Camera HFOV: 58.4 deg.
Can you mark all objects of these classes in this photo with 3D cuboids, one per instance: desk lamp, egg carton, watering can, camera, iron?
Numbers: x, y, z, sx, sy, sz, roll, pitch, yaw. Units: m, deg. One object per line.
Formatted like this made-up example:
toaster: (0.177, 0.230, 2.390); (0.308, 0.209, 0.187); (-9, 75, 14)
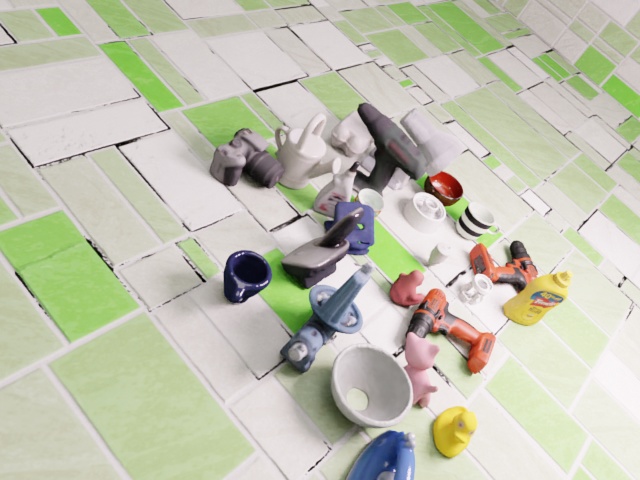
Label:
desk lamp: (0.248, -0.232, 1.519); (0.203, 0.213, 0.118); (36, 44, 2)
egg carton: (0.097, -0.294, 1.589); (0.107, 0.069, 0.150); (36, 44, 2)
watering can: (-0.029, -0.216, 1.359); (0.173, 0.194, 0.101); (24, 44, -10)
camera: (-0.156, -0.182, 1.322); (0.136, 0.100, 0.143); (39, 44, 6)
iron: (0.115, 0.401, 0.943); (0.119, 0.141, 0.258); (30, 44, -4)

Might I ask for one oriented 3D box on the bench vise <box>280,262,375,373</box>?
bench vise: (0.028, 0.145, 1.059); (0.121, 0.219, 0.207); (28, 44, -6)

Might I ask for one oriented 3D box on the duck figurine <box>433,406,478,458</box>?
duck figurine: (0.272, 0.360, 1.109); (0.077, 0.086, 0.105); (35, 44, 2)

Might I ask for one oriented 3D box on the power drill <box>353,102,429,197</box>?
power drill: (0.149, -0.206, 1.443); (0.229, 0.208, 0.076); (37, 44, 3)

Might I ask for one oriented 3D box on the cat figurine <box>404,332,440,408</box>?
cat figurine: (0.201, 0.253, 1.138); (0.067, 0.117, 0.127); (5, 50, -26)

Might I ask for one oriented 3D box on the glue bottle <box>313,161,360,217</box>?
glue bottle: (0.049, -0.122, 1.337); (0.078, 0.173, 0.037); (16, 46, -17)

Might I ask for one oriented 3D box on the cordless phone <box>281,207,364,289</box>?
cordless phone: (0.011, 0.004, 1.196); (0.094, 0.185, 0.148); (43, 45, 11)

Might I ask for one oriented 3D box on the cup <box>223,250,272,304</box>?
cup: (-0.151, 0.090, 1.093); (0.092, 0.095, 0.118); (26, 44, -8)

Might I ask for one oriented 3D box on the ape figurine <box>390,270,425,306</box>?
ape figurine: (0.203, 0.102, 1.290); (0.076, 0.092, 0.077); (-1, 54, -31)

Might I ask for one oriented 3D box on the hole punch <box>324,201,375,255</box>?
hole punch: (0.077, -0.026, 1.329); (0.109, 0.091, 0.101); (5, 50, -26)

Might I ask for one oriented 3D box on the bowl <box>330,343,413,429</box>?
bowl: (0.085, 0.284, 1.075); (0.168, 0.074, 0.167); (16, 46, -17)
